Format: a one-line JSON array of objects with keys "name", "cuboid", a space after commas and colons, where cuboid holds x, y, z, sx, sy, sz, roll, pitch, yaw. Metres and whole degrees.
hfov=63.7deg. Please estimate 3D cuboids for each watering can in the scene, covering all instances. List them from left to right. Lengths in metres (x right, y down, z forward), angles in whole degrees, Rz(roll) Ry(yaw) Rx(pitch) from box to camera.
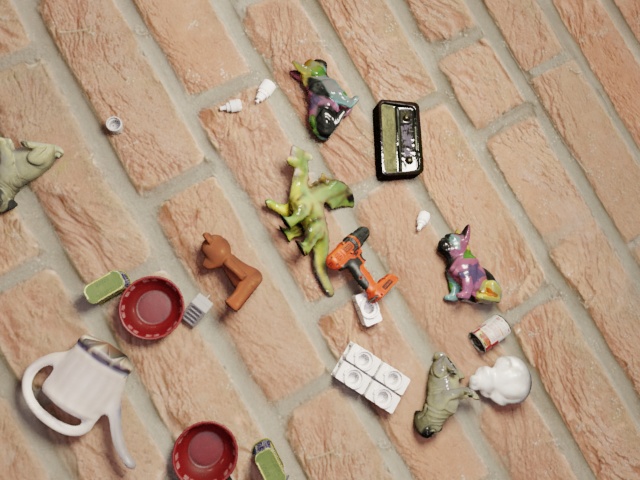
[{"name": "watering can", "cuboid": [-0.539, 0.378, 1.250, 0.347, 0.103, 0.226, 35, 77, -4]}]

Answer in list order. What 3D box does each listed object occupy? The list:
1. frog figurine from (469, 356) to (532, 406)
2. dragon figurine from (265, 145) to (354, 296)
[{"name": "frog figurine", "cuboid": [0.506, 0.392, 1.447, 0.159, 0.124, 0.136, 9, 101, -21]}, {"name": "dragon figurine", "cuboid": [0.004, -0.072, 1.435, 0.245, 0.122, 0.406, -37, 106, -19]}]
